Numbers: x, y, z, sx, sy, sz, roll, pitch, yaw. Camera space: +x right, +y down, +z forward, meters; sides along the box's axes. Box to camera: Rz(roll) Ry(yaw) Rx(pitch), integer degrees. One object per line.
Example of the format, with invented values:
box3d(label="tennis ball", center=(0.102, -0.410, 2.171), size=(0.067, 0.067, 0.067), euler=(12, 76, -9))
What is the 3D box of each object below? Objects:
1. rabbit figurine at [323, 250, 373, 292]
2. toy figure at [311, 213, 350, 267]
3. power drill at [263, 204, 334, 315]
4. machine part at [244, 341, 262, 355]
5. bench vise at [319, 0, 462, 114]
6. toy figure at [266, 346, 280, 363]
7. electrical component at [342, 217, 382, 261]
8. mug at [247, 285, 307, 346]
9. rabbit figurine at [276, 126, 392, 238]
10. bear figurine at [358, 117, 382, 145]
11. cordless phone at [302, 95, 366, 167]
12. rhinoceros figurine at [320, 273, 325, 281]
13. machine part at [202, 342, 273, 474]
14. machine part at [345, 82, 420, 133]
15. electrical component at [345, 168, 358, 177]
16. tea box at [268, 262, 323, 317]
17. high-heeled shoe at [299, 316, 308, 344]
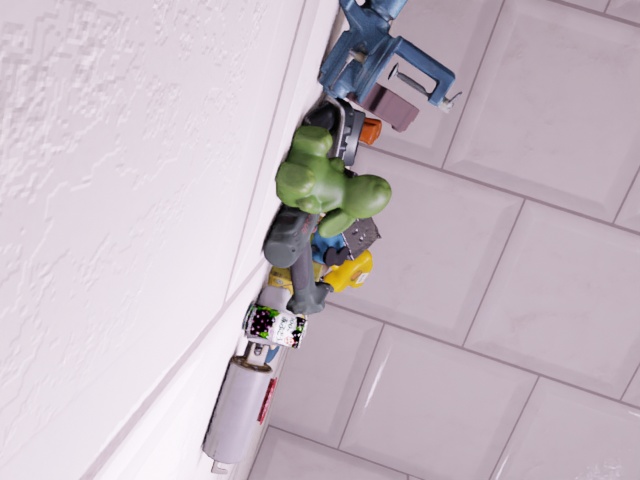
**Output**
box3d(label="rabbit figurine", center=(0.049, 0.026, 1.372), size=(0.122, 0.173, 0.162), euler=(-11, 137, -36))
box3d(label="toy figure", center=(-0.006, -0.004, 1.123), size=(0.089, 0.082, 0.180), euler=(-51, -141, 13))
box3d(label="power drill", center=(-0.023, 0.015, 0.971), size=(0.232, 0.086, 0.207), euler=(-58, 150, -57))
box3d(label="machine part", center=(-0.130, 0.221, 1.141), size=(0.084, 0.039, 0.139), euler=(-63, 178, -3))
box3d(label="bench vise", center=(0.121, -0.293, 0.841), size=(0.223, 0.240, 0.129), euler=(-56, -178, 5))
box3d(label="toy figure", center=(-0.108, 0.204, 1.243), size=(0.057, 0.064, 0.154), euler=(31, 80, -58))
box3d(label="electrical component", center=(0.065, -0.019, 1.231), size=(0.134, 0.114, 0.058), euler=(-37, -160, -28))
box3d(label="mug", center=(-0.078, 0.143, 1.019), size=(0.080, 0.110, 0.107), euler=(84, 12, -73))
box3d(label="rabbit figurine", center=(0.022, -0.071, 0.839), size=(0.159, 0.170, 0.121), euler=(103, 7, -53))
box3d(label="bear figurine", center=(0.041, -0.160, 1.108), size=(0.120, 0.132, 0.195), euler=(-49, 152, -70))
box3d(label="cordless phone", center=(0.004, -0.168, 0.944), size=(0.184, 0.089, 0.146), euler=(-46, 154, -58))
box3d(label="rhinoceros figurine", center=(-0.038, 0.081, 1.385), size=(0.073, 0.112, 0.190), euler=(-33, 178, 25))
box3d(label="machine part", center=(-0.144, 0.292, 0.934), size=(0.079, 0.079, 0.243), euler=(-28, 137, -86))
box3d(label="machine part", center=(0.101, -0.270, 1.028), size=(0.056, 0.179, 0.179), euler=(-58, 180, 14))
box3d(label="electrical component", center=(0.041, -0.115, 1.208), size=(0.074, 0.048, 0.119), euler=(-66, 172, 28))
box3d(label="tea box", center=(-0.060, 0.106, 1.139), size=(0.169, 0.098, 0.068), euler=(107, 3, -52))
box3d(label="high-heeled shoe", center=(-0.055, 0.171, 1.457), size=(0.145, 0.086, 0.248), euler=(38, 50, -66))
